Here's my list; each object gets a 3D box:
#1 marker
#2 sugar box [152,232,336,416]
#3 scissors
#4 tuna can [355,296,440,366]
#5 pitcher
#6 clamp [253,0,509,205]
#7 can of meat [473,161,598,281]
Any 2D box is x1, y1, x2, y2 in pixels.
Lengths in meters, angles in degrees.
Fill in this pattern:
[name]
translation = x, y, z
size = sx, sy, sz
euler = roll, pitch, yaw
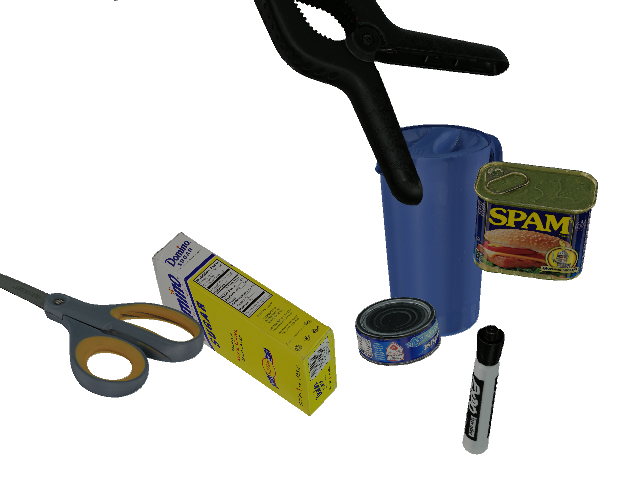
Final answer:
[marker]
translation = 0.116, 0.107, 0.759
size = 0.020, 0.121, 0.020
euler = 0, 40, 0
[sugar box]
translation = -0.067, 0.073, 0.936
size = 0.176, 0.093, 0.048
euler = 28, 56, 25
[scissors]
translation = -0.178, 0.057, 0.714
size = 0.202, 0.016, 0.096
euler = 10, 34, 15
[tuna can]
translation = 0.079, 0.092, 1.097
size = 0.086, 0.034, 0.086
euler = -9, 24, 4
[pitcher]
translation = 0.146, -0.015, 1.291
size = 0.149, 0.243, 0.145
euler = 0, 23, 7
[clamp]
translation = 0.029, -0.132, 0.795
size = 0.210, 0.164, 0.036
euler = 31, -30, -7
[can of meat]
translation = 0.184, -0.015, 0.930
size = 0.102, 0.084, 0.057
euler = 8, 41, 13
